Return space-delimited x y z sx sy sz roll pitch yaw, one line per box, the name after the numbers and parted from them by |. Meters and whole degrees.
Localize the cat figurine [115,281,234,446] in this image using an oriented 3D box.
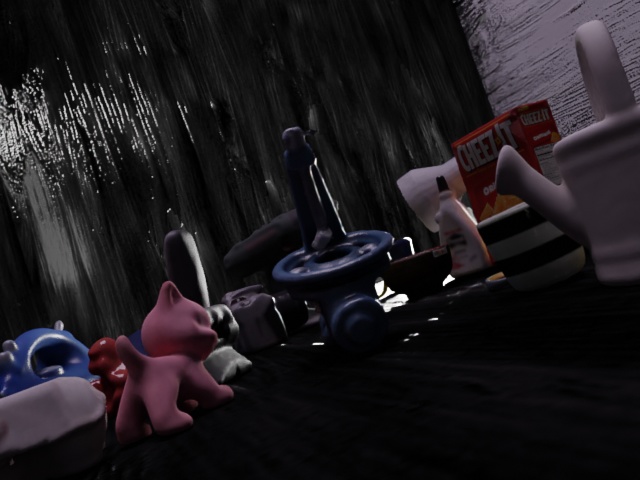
-0.130 0.096 0.493 0.067 0.118 0.128 -20 -3 18 | cat figurine

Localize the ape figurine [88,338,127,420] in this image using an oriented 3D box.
-0.248 0.162 0.681 0.076 0.092 0.077 -16 -4 -41 | ape figurine

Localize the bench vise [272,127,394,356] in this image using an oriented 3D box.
-0.005 0.006 0.589 0.122 0.220 0.207 -18 -3 -21 | bench vise

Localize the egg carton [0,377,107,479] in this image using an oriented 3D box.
-0.234 0.153 0.423 0.150 0.069 0.107 -18 -4 -22 | egg carton

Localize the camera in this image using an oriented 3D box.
-0.088 0.119 0.938 0.137 0.101 0.143 -17 -4 -23 | camera

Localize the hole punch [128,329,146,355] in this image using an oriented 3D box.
-0.209 0.157 0.801 0.109 0.091 0.101 -18 -3 -21 | hole punch

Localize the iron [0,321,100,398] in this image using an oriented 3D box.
-0.361 0.178 0.742 0.118 0.141 0.258 -19 -3 -5 | iron

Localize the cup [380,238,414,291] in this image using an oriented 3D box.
0.154 0.052 1.141 0.091 0.095 0.118 -20 -3 22 | cup

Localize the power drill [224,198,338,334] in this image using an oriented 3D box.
-0.047 0.053 1.029 0.229 0.208 0.076 -19 -3 2 | power drill

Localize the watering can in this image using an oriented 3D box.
0.222 -0.069 0.431 0.173 0.194 0.101 -19 -3 3 | watering can

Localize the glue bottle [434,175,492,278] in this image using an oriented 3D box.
0.228 -0.026 0.963 0.078 0.173 0.037 -21 -4 38 | glue bottle

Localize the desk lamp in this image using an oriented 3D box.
0.264 -0.056 1.030 0.203 0.213 0.118 -20 -3 20 | desk lamp

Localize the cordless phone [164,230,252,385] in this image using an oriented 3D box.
-0.157 0.079 0.641 0.094 0.185 0.148 -19 -3 7 | cordless phone
